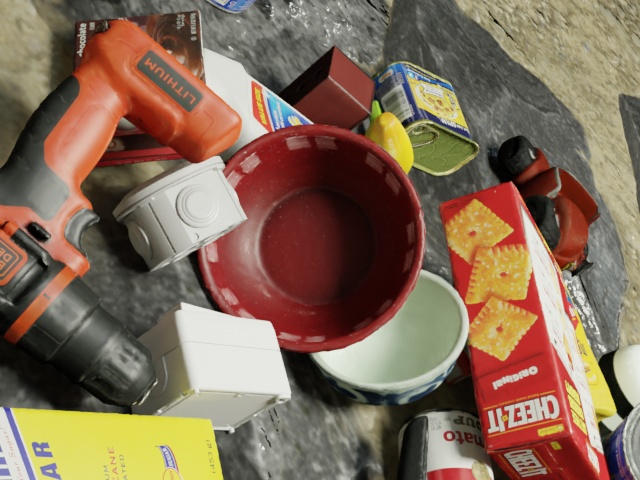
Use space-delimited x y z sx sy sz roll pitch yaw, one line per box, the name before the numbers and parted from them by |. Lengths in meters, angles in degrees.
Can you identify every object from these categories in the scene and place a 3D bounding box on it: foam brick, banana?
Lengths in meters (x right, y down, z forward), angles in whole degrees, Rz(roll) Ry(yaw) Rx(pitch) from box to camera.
foam brick | 0.002 -0.115 0.906 0.051 0.078 0.053 38 36 -23
banana | 0.055 -0.080 0.924 0.198 0.037 0.069 -104 169 -80

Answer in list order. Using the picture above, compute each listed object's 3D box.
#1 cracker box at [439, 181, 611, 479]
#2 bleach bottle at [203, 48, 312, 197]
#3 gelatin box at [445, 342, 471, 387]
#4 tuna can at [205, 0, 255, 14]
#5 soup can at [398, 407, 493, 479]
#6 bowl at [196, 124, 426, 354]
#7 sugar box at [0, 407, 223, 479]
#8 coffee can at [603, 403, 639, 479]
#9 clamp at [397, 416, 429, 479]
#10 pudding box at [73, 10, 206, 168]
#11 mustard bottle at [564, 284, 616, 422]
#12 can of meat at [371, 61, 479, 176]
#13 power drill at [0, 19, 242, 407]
cracker box | 0.162 0.087 0.846 0.164 0.072 0.213 48 30 -52
bleach bottle | -0.034 -0.063 0.833 0.250 0.068 0.102 39 34 -20
gelatin box | 0.121 0.080 0.928 0.089 0.030 0.073 -16 74 -57
tuna can | -0.085 -0.247 0.951 0.086 0.034 0.086 30 41 -31
soup can | 0.093 0.182 0.774 0.068 0.069 0.102 30 40 -32
bowl | -0.005 0.001 0.765 0.162 0.162 0.055 61 2 9
sugar box | -0.127 0.138 0.559 0.175 0.048 0.093 14 51 -46
coffee can | 0.281 0.200 0.894 0.102 0.140 0.103 2 60 -4
clamp | 0.061 0.192 0.703 0.171 0.120 0.039 -36 133 -23
pudding box | -0.123 -0.105 0.737 0.090 0.039 0.113 -5 53 -3
mustard bottle | 0.212 0.082 1.013 0.096 0.058 0.191 9 54 -40
can of meat | 0.100 -0.121 1.051 0.101 0.058 0.084 17 47 -43
power drill | -0.128 -0.021 0.616 0.184 0.057 0.187 41 63 -9
